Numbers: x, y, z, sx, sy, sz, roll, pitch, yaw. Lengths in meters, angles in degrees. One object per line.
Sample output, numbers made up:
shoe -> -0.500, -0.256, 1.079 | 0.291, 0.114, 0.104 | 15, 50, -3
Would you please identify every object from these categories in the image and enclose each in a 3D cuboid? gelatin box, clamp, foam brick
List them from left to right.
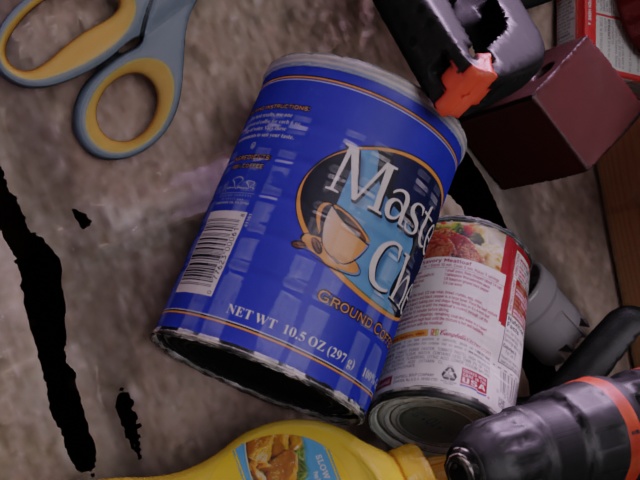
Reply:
clamp -> 0.058, -0.133, 0.523 | 0.164, 0.036, 0.210 | 32, 35, -13
foam brick -> 0.119, -0.066, 0.570 | 0.053, 0.078, 0.051 | -45, 104, -23
clamp -> 0.118, 0.120, 0.542 | 0.171, 0.039, 0.120 | -26, 77, -6
gelatin box -> 0.183, -0.125, 0.633 | 0.089, 0.030, 0.073 | 7, 79, -25

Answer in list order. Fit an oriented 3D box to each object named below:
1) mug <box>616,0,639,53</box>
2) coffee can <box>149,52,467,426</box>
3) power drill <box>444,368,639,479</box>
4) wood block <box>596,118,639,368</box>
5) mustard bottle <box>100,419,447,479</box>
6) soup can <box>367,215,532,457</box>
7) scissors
mug -> 0.230, -0.141, 0.594 | 0.117, 0.082, 0.093 | 2, 81, -25
coffee can -> -0.003, 0.001, 0.490 | 0.102, 0.103, 0.140 | 28, 73, -20
power drill -> 0.146, 0.150, 0.467 | 0.184, 0.057, 0.187 | -8, 82, -31
wood block -> 0.232, 0.024, 0.604 | 0.090, 0.091, 0.206 | -9, 88, -26
mustard bottle -> -0.023, 0.130, 0.460 | 0.191, 0.058, 0.096 | -17, 67, -10
soup can -> 0.064, 0.048, 0.518 | 0.068, 0.069, 0.102 | 29, 52, -19
scissors -> -0.054, -0.109, 0.509 | 0.201, 0.016, 0.096 | -26, 102, -13
